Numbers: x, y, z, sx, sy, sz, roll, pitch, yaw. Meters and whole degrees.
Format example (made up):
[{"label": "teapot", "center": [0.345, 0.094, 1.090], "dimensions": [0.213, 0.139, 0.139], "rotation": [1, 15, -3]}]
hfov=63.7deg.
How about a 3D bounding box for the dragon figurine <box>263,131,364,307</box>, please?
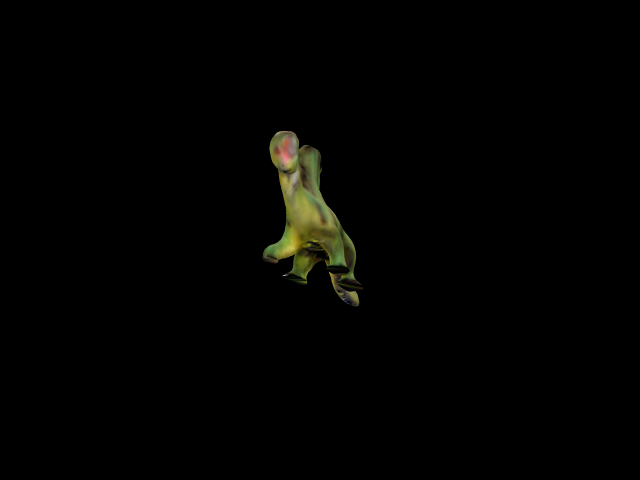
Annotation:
[{"label": "dragon figurine", "center": [0.003, -0.043, 0.850], "dimensions": [0.122, 0.247, 0.404], "rotation": [-6, -21, 15]}]
